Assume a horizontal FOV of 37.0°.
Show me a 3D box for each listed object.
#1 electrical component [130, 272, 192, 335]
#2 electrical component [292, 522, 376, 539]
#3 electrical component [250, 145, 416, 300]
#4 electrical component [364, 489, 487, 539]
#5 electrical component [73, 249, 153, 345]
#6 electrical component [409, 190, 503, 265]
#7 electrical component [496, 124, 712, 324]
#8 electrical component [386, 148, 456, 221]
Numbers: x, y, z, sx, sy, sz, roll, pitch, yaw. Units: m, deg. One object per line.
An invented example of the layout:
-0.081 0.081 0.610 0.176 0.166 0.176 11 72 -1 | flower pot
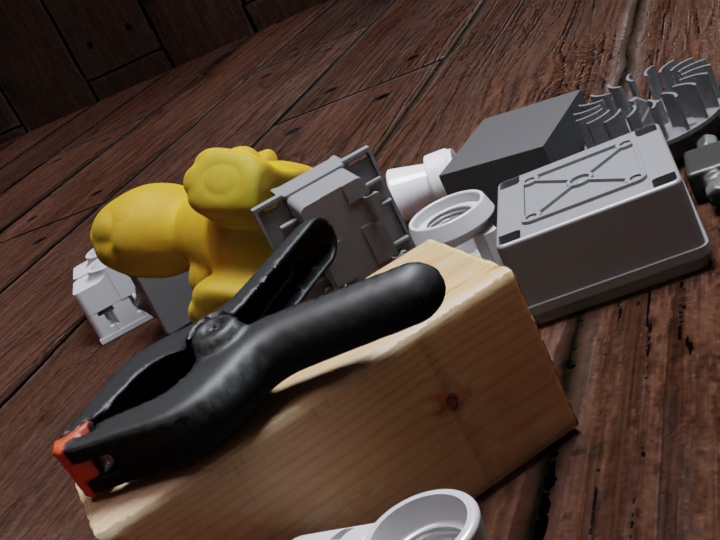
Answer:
-0.149 -0.010 0.894 0.100 0.099 0.048 -33 33 -18 | electrical component
-0.003 0.127 0.418 0.047 0.055 0.055 -16 22 39 | electrical component
0.000 0.000 0.638 0.079 0.121 0.063 -30 22 -9 | electrical component
0.033 0.116 0.378 0.044 0.065 0.044 -23 20 9 | electrical component
-0.171 -0.016 0.995 0.186 0.060 0.105 -29 19 -6 | electrical component
0.066 -0.014 0.688 0.058 0.057 0.078 -26 19 2 | electrical component
0.139 -0.029 0.633 0.109 0.056 0.108 -21 20 16 | electrical component
0.055 -0.069 0.863 0.055 0.045 0.045 -20 20 16 | electrical component
